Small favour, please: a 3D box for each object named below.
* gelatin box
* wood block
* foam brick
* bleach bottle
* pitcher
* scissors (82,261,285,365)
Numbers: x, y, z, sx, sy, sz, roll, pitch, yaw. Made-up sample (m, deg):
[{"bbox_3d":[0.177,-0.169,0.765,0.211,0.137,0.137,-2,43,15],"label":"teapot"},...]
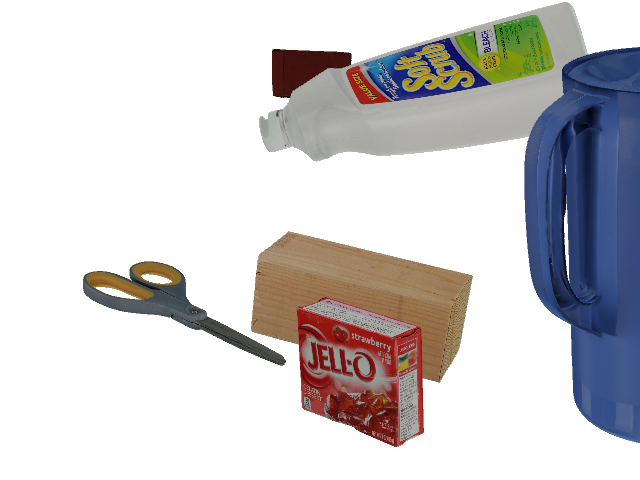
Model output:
[{"bbox_3d":[0.024,0.082,0.683,0.030,0.073,0.089,-18,23,-41],"label":"gelatin box"},{"bbox_3d":[0.042,0.066,1.110,0.206,0.091,0.090,14,23,17],"label":"wood block"},{"bbox_3d":[-0.010,-0.180,1.158,0.078,0.051,0.053,0,11,-15],"label":"foam brick"},{"bbox_3d":[0.076,-0.105,0.812,0.251,0.102,0.068,-13,-42,12],"label":"bleach bottle"},{"bbox_3d":[0.209,0.005,0.674,0.149,0.243,0.144,3,21,16],"label":"pitcher"},{"bbox_3d":[-0.103,0.055,0.896,0.202,0.016,0.096,16,24,17],"label":"scissors"}]
